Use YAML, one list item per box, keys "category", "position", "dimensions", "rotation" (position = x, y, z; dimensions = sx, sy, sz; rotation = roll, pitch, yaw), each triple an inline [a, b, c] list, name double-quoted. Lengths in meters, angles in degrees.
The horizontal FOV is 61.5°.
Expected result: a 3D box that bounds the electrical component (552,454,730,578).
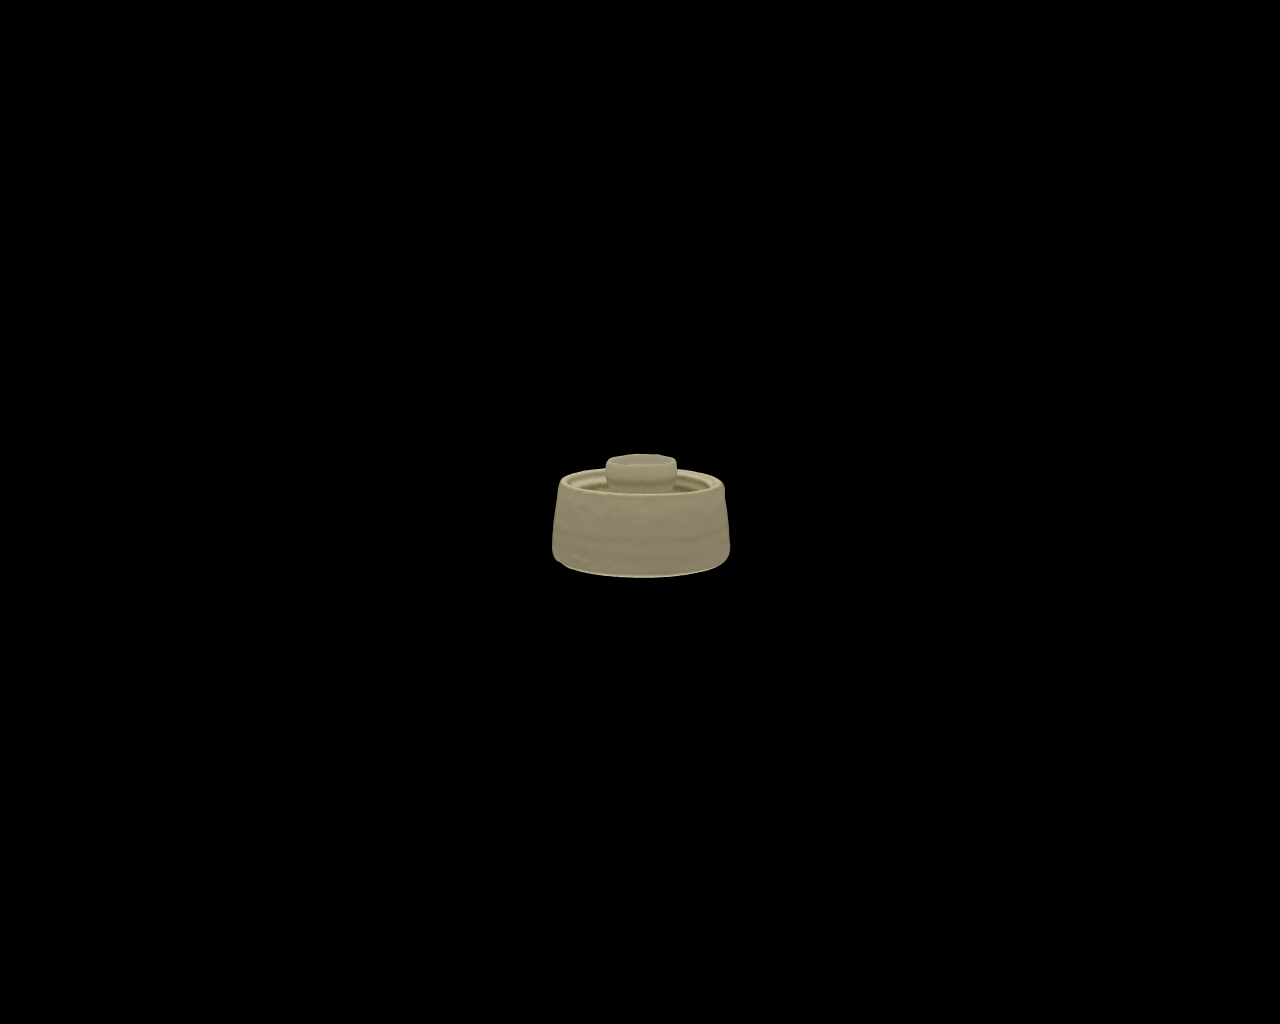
- category: "electrical component"
  position: [0.001, -0.003, 0.650]
  dimensions: [0.108, 0.060, 0.108]
  rotation: [0, 11, 0]
